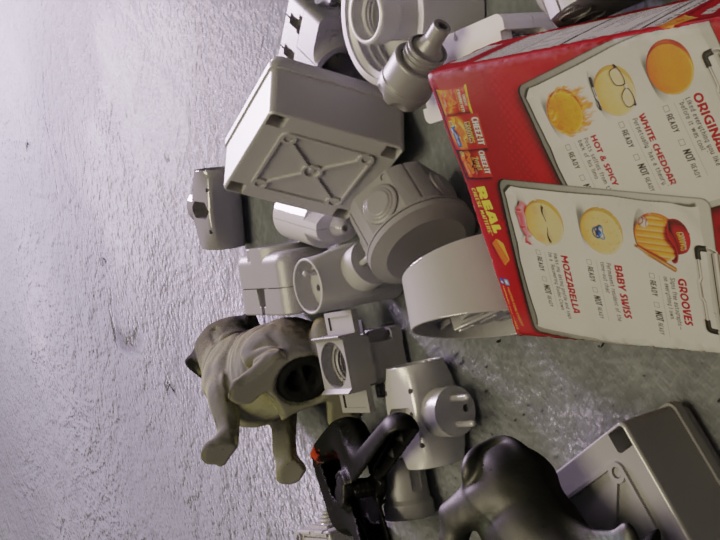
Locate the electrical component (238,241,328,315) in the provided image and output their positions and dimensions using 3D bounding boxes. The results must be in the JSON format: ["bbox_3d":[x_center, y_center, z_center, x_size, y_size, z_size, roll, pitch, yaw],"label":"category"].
[{"bbox_3d":[-0.065,0.006,0.946,0.095,0.054,0.059,-4,96,58],"label":"electrical component"}]

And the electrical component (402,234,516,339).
[{"bbox_3d":[0.078,0.017,0.688,0.099,0.099,0.064,-45,56,53],"label":"electrical component"}]

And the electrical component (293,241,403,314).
[{"bbox_3d":[0.000,0.000,0.820,0.079,0.077,0.044,-37,67,55],"label":"electrical component"}]

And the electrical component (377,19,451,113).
[{"bbox_3d":[0.037,-0.127,0.658,0.035,0.035,0.061,63,142,24],"label":"electrical component"}]

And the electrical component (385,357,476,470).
[{"bbox_3d":[0.058,0.104,0.791,0.079,0.043,0.077,-16,86,57],"label":"electrical component"}]

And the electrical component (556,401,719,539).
[{"bbox_3d":[0.167,0.150,0.623,0.108,0.056,0.108,64,145,23],"label":"electrical component"}]

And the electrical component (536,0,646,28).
[{"bbox_3d":[0.127,-0.167,0.572,0.080,0.080,0.051,-26,82,57],"label":"electrical component"}]

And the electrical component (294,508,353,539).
[{"bbox_3d":[-0.010,0.249,0.924,0.062,0.061,0.096,-20,82,58],"label":"electrical component"}]

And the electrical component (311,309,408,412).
[{"bbox_3d":[0.002,0.070,0.850,0.042,0.064,0.081,-11,90,56],"label":"electrical component"}]

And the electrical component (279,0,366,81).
[{"bbox_3d":[-0.028,-0.164,0.840,0.055,0.050,0.089,50,137,39],"label":"electrical component"}]

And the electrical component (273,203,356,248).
[{"bbox_3d":[-0.034,-0.041,0.892,0.081,0.043,0.043,18,114,54],"label":"electrical component"}]

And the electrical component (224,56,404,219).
[{"bbox_3d":[-0.036,-0.096,0.811,0.108,0.109,0.056,132,145,-52],"label":"electrical component"}]

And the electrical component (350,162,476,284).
[{"bbox_3d":[0.036,-0.032,0.754,0.051,0.080,0.080,62,144,35],"label":"electrical component"}]

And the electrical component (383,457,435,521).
[{"bbox_3d":[0.037,0.172,0.850,0.040,0.040,0.046,-17,79,58],"label":"electrical component"}]

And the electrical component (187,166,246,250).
[{"bbox_3d":[-0.146,-0.063,1.061,0.079,0.043,0.077,12,109,56],"label":"electrical component"}]

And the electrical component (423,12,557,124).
[{"bbox_3d":[0.085,-0.125,0.670,0.089,0.056,0.050,-8,92,58],"label":"electrical component"}]

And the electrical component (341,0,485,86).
[{"bbox_3d":[0.028,-0.176,0.740,0.108,0.060,0.108,23,118,53],"label":"electrical component"}]
